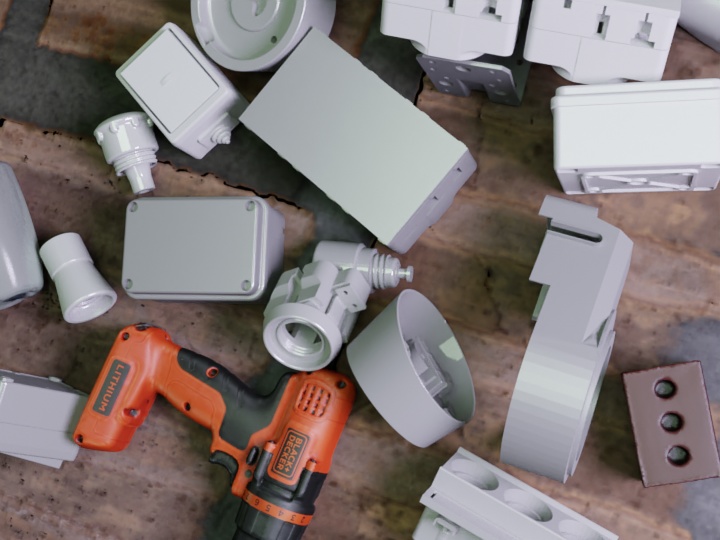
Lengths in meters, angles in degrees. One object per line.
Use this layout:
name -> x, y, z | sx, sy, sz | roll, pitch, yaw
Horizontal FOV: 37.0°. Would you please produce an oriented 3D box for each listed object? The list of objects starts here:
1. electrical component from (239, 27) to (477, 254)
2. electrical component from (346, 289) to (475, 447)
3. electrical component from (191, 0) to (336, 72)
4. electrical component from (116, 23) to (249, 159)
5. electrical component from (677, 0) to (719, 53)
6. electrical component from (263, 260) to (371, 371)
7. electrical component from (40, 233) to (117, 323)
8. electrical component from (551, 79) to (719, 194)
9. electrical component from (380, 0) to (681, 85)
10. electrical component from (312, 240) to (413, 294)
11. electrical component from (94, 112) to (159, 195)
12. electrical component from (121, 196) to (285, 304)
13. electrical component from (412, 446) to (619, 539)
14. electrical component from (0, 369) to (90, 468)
electrical component -> 0.000, -0.093, 0.795 | 0.150, 0.062, 0.089 | 41, 94, 16
electrical component -> 0.039, 0.070, 0.747 | 0.064, 0.099, 0.099 | -39, 75, 13
electrical component -> -0.069, -0.203, 0.824 | 0.108, 0.060, 0.108 | 2, 93, 31
electrical component -> -0.134, -0.135, 0.836 | 0.062, 0.061, 0.096 | -42, 75, 6
electrical component -> 0.271, -0.191, 0.747 | 0.077, 0.044, 0.079 | 33, 92, 16
electrical component -> -0.036, 0.034, 0.767 | 0.078, 0.057, 0.058 | -18, 120, 30
electrical component -> -0.226, 0.004, 0.853 | 0.044, 0.044, 0.065 | -34, 71, 8
electrical component -> 0.187, -0.086, 0.722 | 0.109, 0.109, 0.056 | -1, 85, 15
electrical component -> 0.117, -0.186, 0.726 | 0.186, 0.060, 0.105 | 12, 41, 9
electrical component -> 0.000, 0.000, 0.794 | 0.078, 0.040, 0.040 | 5, 84, 15
electrical component -> -0.180, -0.091, 0.852 | 0.048, 0.048, 0.062 | -19, 88, 11
electrical component -> -0.119, -0.014, 0.818 | 0.113, 0.057, 0.078 | 0, 83, 15
electrical component -> 0.102, 0.182, 0.727 | 0.121, 0.079, 0.063 | 28, 109, 17
electrical component -> -0.253, 0.113, 0.821 | 0.062, 0.096, 0.061 | 13, 85, 45
